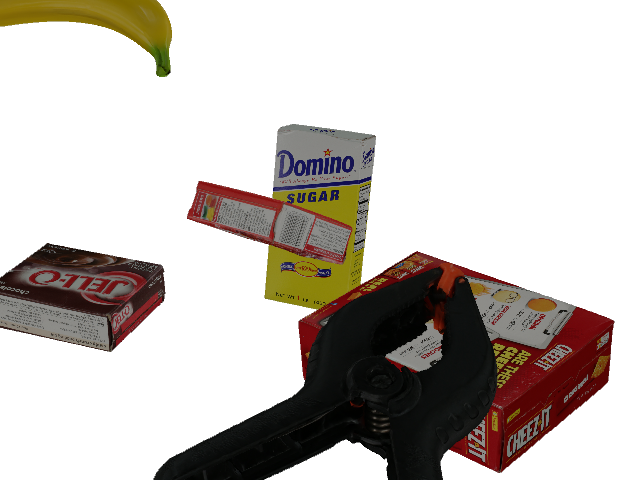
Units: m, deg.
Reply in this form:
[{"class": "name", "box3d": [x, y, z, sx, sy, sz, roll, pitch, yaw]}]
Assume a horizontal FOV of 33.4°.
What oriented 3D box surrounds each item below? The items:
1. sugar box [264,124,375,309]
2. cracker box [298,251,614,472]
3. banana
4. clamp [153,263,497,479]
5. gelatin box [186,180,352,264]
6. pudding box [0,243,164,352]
[{"class": "sugar box", "box3d": [-0.002, -0.022, 1.057, 0.093, 0.176, 0.048, 9, 16, 21]}, {"class": "cracker box", "box3d": [0.113, 0.095, 0.910, 0.214, 0.072, 0.163, 21, 36, 40]}, {"class": "banana", "box3d": [-0.193, -0.180, 0.835, 0.198, 0.069, 0.037, 15, -38, 18]}, {"class": "clamp", "box3d": [0.030, 0.075, 0.424, 0.120, 0.039, 0.171, 30, 51, 21]}, {"class": "gelatin box", "box3d": [-0.032, -0.011, 0.710, 0.073, 0.030, 0.089, 16, -2, 34]}, {"class": "pudding box", "box3d": [-0.193, 0.044, 0.849, 0.114, 0.039, 0.090, 8, 25, 18]}]
